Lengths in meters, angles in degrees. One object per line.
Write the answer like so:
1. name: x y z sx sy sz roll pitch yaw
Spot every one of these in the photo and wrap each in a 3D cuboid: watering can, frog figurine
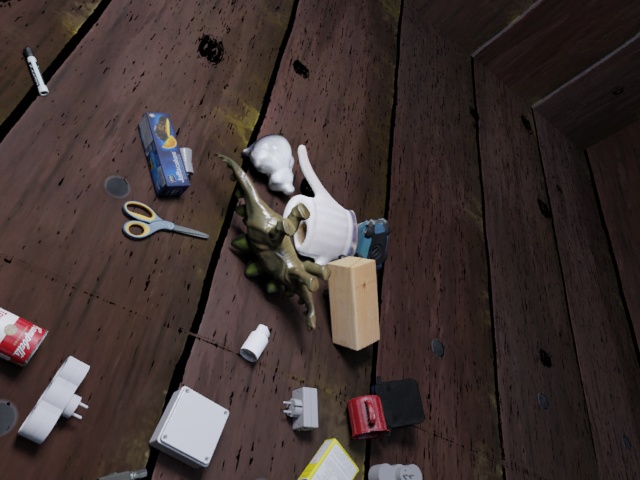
1. watering can: 0.004 -0.070 1.385 0.223 0.103 0.352 16 73 -32
2. frog figurine: -0.116 -0.199 1.381 0.161 0.121 0.137 55 23 17
